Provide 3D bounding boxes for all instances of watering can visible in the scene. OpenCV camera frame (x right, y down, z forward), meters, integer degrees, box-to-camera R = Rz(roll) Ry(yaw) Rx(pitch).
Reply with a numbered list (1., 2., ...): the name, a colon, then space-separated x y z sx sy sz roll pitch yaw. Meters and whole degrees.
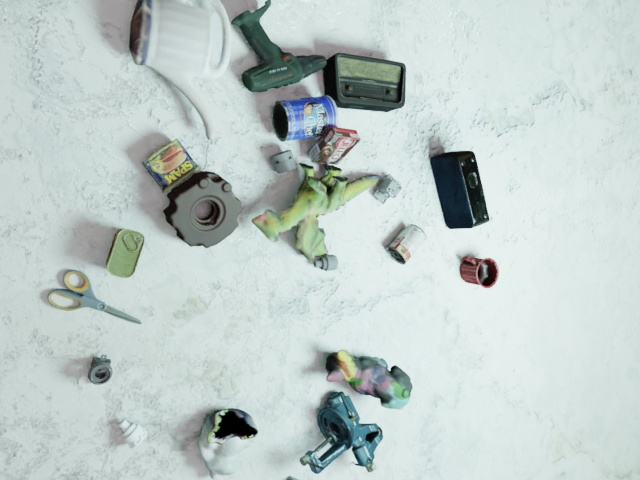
1. watering can: -0.315 -0.411 1.165 0.224 0.104 0.348 5 88 -26

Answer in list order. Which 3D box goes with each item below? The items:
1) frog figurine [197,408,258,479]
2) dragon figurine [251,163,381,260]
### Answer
1. frog figurine: -0.223 0.487 1.236 0.138 0.125 0.156 -13 134 -34
2. dragon figurine: 0.004 -0.068 1.344 0.411 0.123 0.240 0 112 -43
